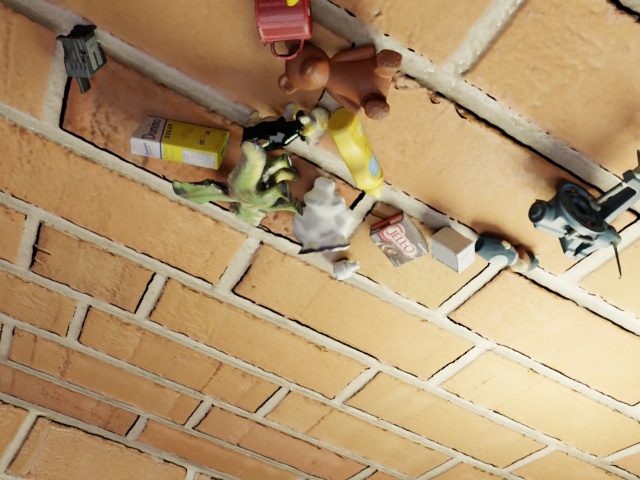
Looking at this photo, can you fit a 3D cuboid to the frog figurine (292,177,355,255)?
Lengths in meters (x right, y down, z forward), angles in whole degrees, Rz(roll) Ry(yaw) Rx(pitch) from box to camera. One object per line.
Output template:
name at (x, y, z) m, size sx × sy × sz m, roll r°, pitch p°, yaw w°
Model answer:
frog figurine at (0.003, -0.056, 1.114) m, size 0.137 × 0.159 × 0.123 m, roll -5°, pitch 4°, yaw 25°

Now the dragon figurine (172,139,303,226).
dragon figurine at (-0.168, -0.101, 0.997) m, size 0.242 × 0.124 × 0.405 m, roll -9°, pitch -16°, yaw 11°
